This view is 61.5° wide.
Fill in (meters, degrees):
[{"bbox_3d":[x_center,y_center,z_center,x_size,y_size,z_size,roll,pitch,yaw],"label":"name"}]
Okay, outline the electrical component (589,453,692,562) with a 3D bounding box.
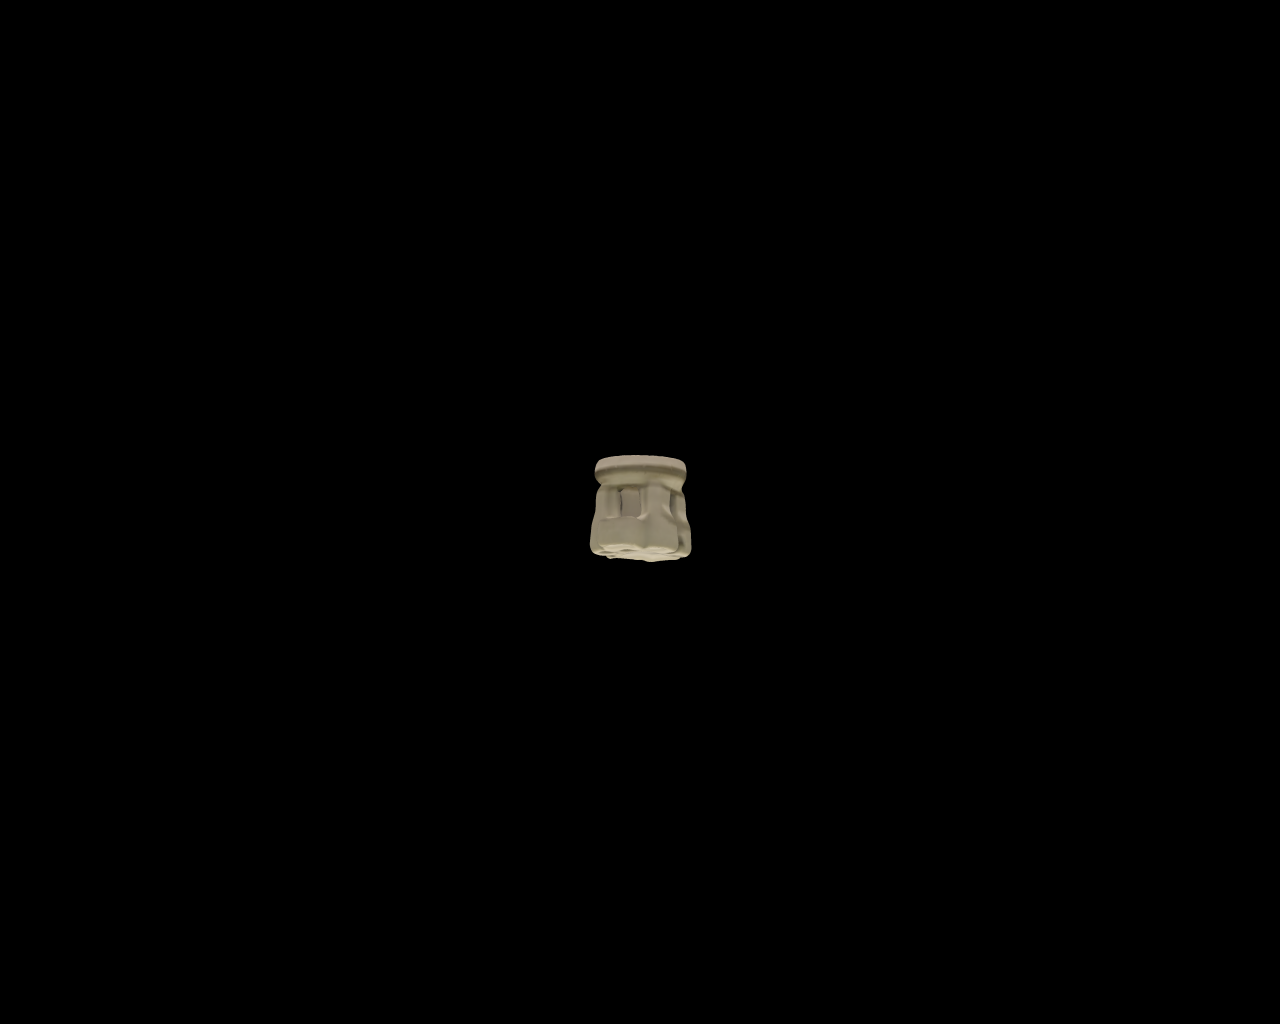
[{"bbox_3d":[0.001,-0.003,0.650,0.058,0.057,0.078,-4,-10,23],"label":"electrical component"}]
